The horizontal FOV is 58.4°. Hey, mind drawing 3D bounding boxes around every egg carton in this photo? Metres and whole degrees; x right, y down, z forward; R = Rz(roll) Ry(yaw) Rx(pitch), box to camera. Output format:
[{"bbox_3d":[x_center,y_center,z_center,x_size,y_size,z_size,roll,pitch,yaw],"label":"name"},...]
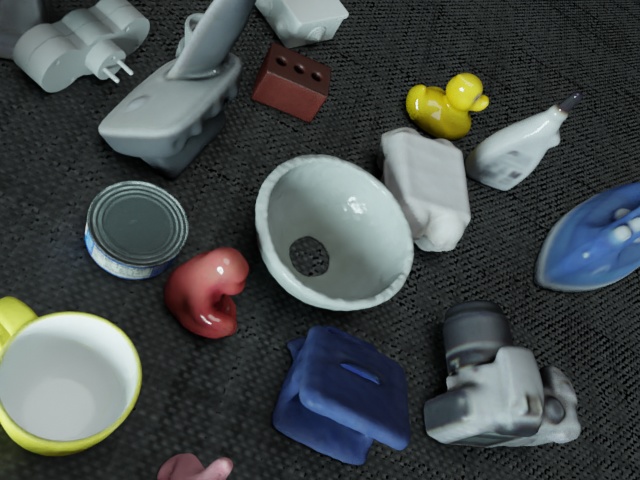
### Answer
[{"bbox_3d":[0.118,-0.059,0.670,0.107,0.069,0.150,13,58,-21],"label":"egg carton"}]

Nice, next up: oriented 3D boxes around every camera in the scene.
[{"bbox_3d":[0.183,0.132,0.576,0.143,0.100,0.137,11,58,-22],"label":"camera"}]

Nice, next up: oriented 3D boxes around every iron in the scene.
[{"bbox_3d":[0.399,-0.015,0.749,0.259,0.141,0.118,-25,76,-36],"label":"iron"}]

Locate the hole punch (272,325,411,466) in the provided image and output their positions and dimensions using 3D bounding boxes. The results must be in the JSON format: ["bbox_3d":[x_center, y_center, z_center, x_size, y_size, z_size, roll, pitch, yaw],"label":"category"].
[{"bbox_3d":[0.023,0.128,0.499,0.109,0.091,0.101,28,54,-12],"label":"hole punch"}]

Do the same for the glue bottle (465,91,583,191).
[{"bbox_3d":[0.262,-0.127,0.720,0.078,0.173,0.037,18,56,-18],"label":"glue bottle"}]

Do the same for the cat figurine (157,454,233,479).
[{"bbox_3d":[-0.098,0.200,0.377,0.067,0.117,0.128,38,52,-3],"label":"cat figurine"}]

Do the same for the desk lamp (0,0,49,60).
[{"bbox_3d":[-0.265,-0.259,0.488,0.204,0.213,0.118,1,63,-27],"label":"desk lamp"}]

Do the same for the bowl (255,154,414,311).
[{"bbox_3d":[0.005,0.002,0.571,0.168,0.074,0.167,13,58,-21],"label":"bowl"}]

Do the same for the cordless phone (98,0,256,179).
[{"bbox_3d":[-0.122,-0.158,0.525,0.094,0.184,0.148,32,53,-8],"label":"cordless phone"}]

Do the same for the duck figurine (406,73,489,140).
[{"bbox_3d":[0.174,-0.188,0.762,0.105,0.086,0.077,17,56,-19],"label":"duck figurine"}]

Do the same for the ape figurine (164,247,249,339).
[{"bbox_3d":[-0.089,0.038,0.490,0.076,0.092,0.078,27,54,-12],"label":"ape figurine"}]
